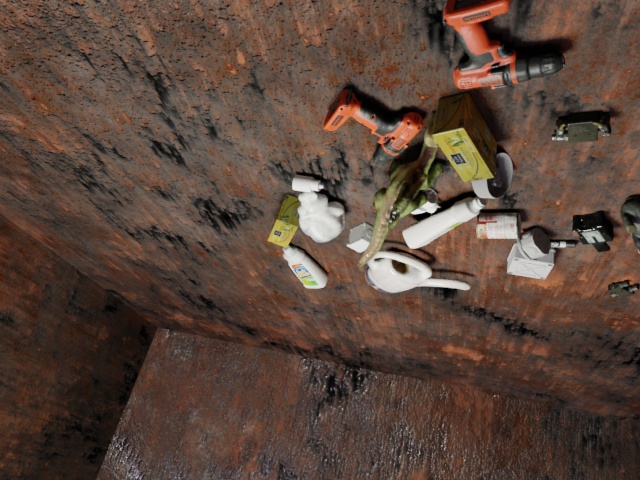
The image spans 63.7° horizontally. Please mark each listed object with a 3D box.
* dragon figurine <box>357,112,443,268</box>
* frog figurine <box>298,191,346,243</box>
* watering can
[{"bbox_3d":[0.170,-0.085,1.138,0.122,0.406,0.244,28,-167,8],"label":"dragon figurine"},{"bbox_3d":[0.004,-0.074,1.462,0.137,0.125,0.156,-18,142,-5],"label":"frog figurine"},{"bbox_3d":[0.295,0.120,1.686,0.346,0.106,0.221,23,154,-14],"label":"watering can"}]
